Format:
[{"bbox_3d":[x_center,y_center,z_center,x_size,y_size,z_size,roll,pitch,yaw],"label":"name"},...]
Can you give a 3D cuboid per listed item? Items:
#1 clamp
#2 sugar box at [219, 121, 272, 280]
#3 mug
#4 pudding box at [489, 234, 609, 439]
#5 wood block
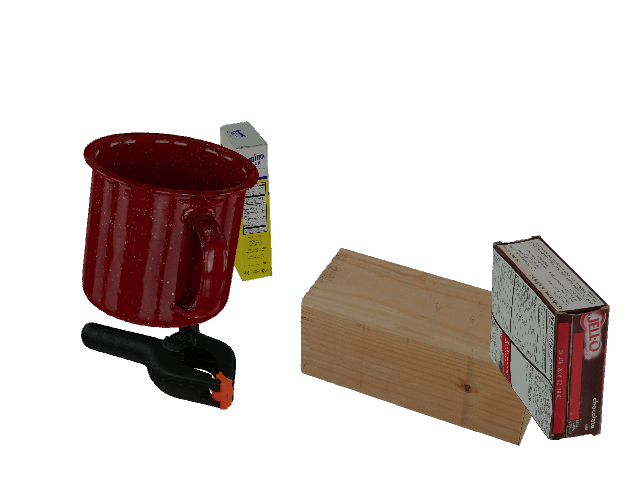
[{"bbox_3d":[-0.126,0.099,0.988,0.172,0.039,0.120,27,42,35],"label":"clamp"},{"bbox_3d":[-0.093,-0.049,1.320,0.048,0.176,0.093,-11,25,-15],"label":"sugar box"},{"bbox_3d":[-0.079,-0.001,0.570,0.093,0.081,0.117,-4,26,-33],"label":"mug"},{"bbox_3d":[0.143,0.059,0.682,0.039,0.090,0.113,-7,24,-11],"label":"pudding box"},{"bbox_3d":[0.093,0.091,0.943,0.206,0.091,0.090,16,39,19],"label":"wood block"}]
